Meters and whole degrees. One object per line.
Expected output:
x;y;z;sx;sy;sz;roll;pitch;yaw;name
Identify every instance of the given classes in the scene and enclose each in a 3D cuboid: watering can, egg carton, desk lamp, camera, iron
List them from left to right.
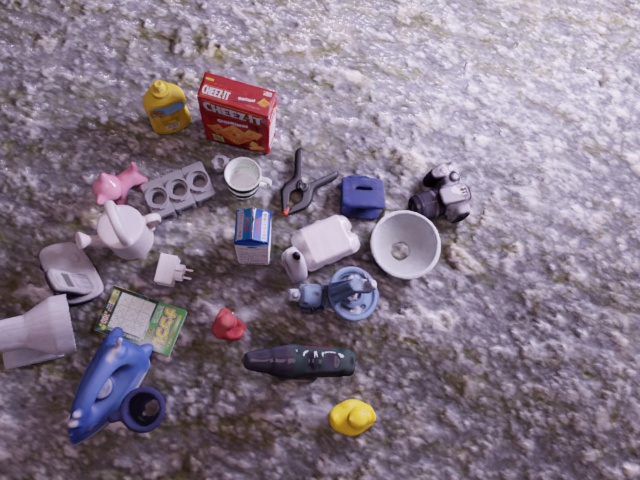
-0.580;0.194;1.164;0.203;0.213;0.118;-14;78;-9;desk lamp
-0.458;0.311;1.185;0.118;0.141;0.258;27;75;1;iron
-0.436;-0.021;1.242;0.173;0.194;0.101;-43;83;-14;watering can
0.012;0.005;1.347;0.150;0.069;0.107;-24;80;-11;egg carton
0.284;-0.109;1.387;0.137;0.100;0.143;-15;78;-9;camera

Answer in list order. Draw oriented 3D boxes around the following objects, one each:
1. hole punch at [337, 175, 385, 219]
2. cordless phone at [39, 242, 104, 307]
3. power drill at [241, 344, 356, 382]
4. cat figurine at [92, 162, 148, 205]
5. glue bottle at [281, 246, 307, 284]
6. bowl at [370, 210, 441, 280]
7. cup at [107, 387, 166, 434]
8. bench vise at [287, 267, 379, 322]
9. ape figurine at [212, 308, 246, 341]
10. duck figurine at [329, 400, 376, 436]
0.099;-0.109;1.373;0.108;0.091;0.101;3;76;-5;hole punch
-0.545;0.064;1.214;0.094;0.185;0.147;-34;81;-12;cordless phone
-0.046;0.260;1.205;0.229;0.208;0.075;0;76;-6;power drill
-0.463;-0.130;1.306;0.067;0.117;0.128;44;76;6;cat figurine
-0.056;0.048;1.275;0.037;0.173;0.078;-29;80;-12;glue bottle
0.196;0.018;1.360;0.167;0.074;0.167;1;76;-5;bowl
-0.378;0.360;1.205;0.118;0.095;0.091;-15;78;-9;cup
0.040;0.126;1.242;0.207;0.219;0.121;-18;78;-10;bench vise
-0.204;0.186;1.267;0.076;0.092;0.078;-15;78;-9;ape figurine
0.073;0.389;1.249;0.104;0.086;0.077;-3;76;-6;duck figurine
